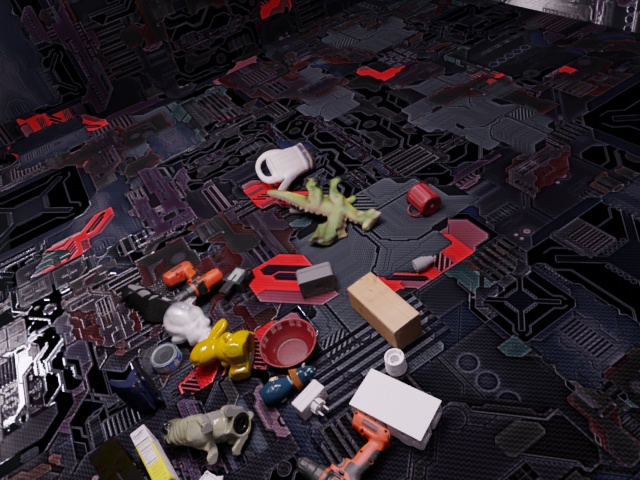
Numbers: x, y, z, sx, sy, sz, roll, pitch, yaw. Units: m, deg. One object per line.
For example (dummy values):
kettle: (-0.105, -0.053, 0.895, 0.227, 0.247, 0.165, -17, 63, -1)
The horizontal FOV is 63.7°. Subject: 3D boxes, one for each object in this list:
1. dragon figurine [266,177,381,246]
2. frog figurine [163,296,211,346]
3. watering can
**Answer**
dragon figurine: (0.005, -0.089, 1.771, 0.410, 0.119, 0.249, -3, 51, 9)
frog figurine: (-0.387, 0.257, 1.515, 0.136, 0.121, 0.162, -49, 51, 12)
watering can: (-0.126, -0.272, 2.017, 0.225, 0.101, 0.355, -24, 42, -8)
